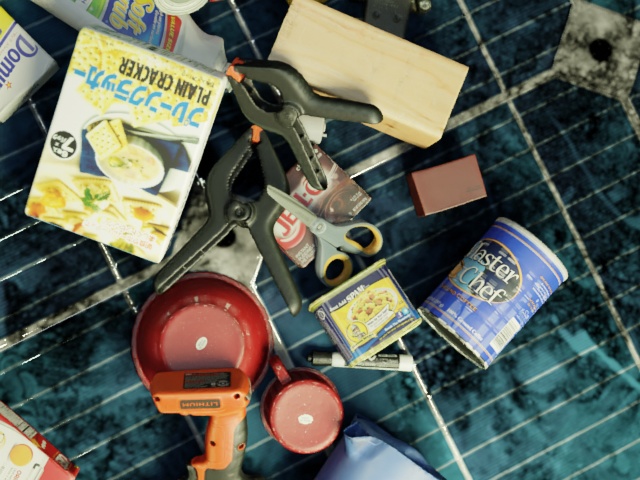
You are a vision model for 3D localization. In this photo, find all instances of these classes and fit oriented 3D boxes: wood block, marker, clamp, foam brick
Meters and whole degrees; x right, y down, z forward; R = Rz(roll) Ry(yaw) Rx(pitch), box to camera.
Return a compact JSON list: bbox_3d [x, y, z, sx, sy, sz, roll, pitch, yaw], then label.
[{"bbox_3d":[0.047,-0.186,1.197,0.206,0.091,0.090,23,85,-5],"label":"wood block"},{"bbox_3d":[0.045,0.138,1.221,0.121,0.020,0.020,3,88,-5],"label":"marker"},{"bbox_3d":[-0.030,-0.130,1.153,0.171,0.039,0.120,29,116,-1],"label":"clamp"},{"bbox_3d":[-0.096,-0.023,1.170,0.164,0.036,0.210,2,78,4],"label":"clamp"},{"bbox_3d":[0.144,-0.062,1.222,0.078,0.051,0.053,-17,91,-5],"label":"foam brick"}]

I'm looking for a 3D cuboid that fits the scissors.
[{"bbox_3d":[-0.008,0.001,1.164,0.201,0.016,0.096,14,110,-46],"label":"scissors"}]

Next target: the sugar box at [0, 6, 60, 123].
[{"bbox_3d":[-0.384,-0.225,1.180,0.176,0.048,0.093,44,84,-2],"label":"sugar box"}]

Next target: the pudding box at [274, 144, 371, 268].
[{"bbox_3d":[-0.013,-0.038,1.212,0.090,0.039,0.113,44,84,-1],"label":"pudding box"}]

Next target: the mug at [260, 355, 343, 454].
[{"bbox_3d":[-0.024,0.180,1.182,0.093,0.081,0.117,-27,91,-6],"label":"mug"}]

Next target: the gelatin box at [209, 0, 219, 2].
[{"bbox_3d":[-0.119,-0.320,1.195,0.030,0.073,0.089,-10,89,-7],"label":"gelatin box"}]

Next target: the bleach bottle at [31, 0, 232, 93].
[{"bbox_3d":[-0.198,-0.249,1.191,0.250,0.068,0.102,31,79,-7],"label":"bleach bottle"}]

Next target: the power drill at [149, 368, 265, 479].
[{"bbox_3d":[-0.140,0.234,1.156,0.184,0.057,0.188,-4,112,-5],"label":"power drill"}]

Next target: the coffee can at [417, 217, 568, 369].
[{"bbox_3d":[0.193,0.059,1.196,0.103,0.103,0.140,43,85,-3],"label":"coffee can"}]

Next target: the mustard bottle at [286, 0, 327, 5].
[{"bbox_3d":[0.008,-0.307,1.146,0.096,0.192,0.058,-34,92,-7],"label":"mustard bottle"}]

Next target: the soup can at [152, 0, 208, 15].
[{"bbox_3d":[-0.161,-0.302,1.155,0.068,0.068,0.102,-19,59,-6],"label":"soup can"}]

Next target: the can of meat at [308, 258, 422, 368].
[{"bbox_3d":[0.052,0.083,1.196,0.102,0.057,0.084,-32,81,-11],"label":"can of meat"}]

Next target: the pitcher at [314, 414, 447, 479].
[{"bbox_3d":[0.033,0.327,1.168,0.149,0.145,0.243,36,89,9],"label":"pitcher"}]

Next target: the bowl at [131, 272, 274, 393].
[{"bbox_3d":[-0.131,0.116,1.188,0.162,0.055,0.162,0,87,-6],"label":"bowl"}]

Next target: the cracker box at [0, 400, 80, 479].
[{"bbox_3d":[-0.394,0.245,1.151,0.213,0.072,0.164,41,86,-4],"label":"cracker box"}]
